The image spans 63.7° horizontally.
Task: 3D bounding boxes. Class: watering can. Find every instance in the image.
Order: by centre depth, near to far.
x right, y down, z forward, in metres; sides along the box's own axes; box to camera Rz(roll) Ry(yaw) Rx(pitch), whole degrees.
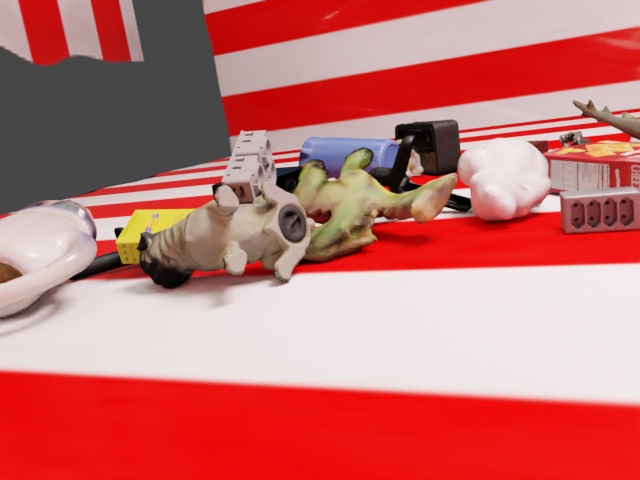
[{"bbox_3d":[-0.437,0.040,0.662,0.347,0.102,0.228,-13,23,9],"label":"watering can"}]

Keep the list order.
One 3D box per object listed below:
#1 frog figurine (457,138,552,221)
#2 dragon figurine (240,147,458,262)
[{"bbox_3d":[0.266,-0.092,0.761,0.139,0.121,0.160,34,22,23],"label":"frog figurine"},{"bbox_3d":[0.002,-0.039,0.771,0.408,0.120,0.247,-13,19,19],"label":"dragon figurine"}]
